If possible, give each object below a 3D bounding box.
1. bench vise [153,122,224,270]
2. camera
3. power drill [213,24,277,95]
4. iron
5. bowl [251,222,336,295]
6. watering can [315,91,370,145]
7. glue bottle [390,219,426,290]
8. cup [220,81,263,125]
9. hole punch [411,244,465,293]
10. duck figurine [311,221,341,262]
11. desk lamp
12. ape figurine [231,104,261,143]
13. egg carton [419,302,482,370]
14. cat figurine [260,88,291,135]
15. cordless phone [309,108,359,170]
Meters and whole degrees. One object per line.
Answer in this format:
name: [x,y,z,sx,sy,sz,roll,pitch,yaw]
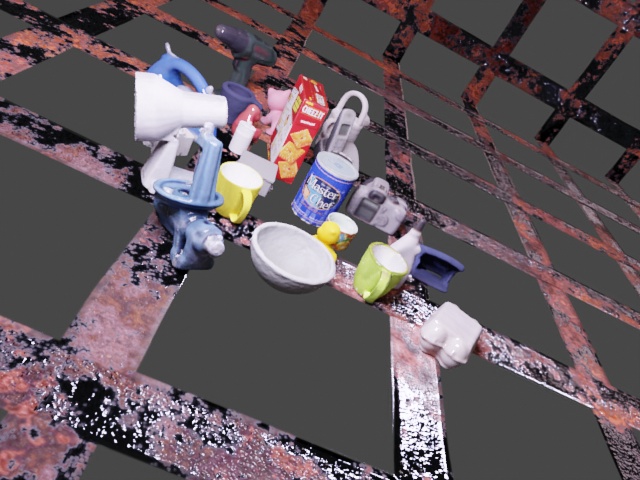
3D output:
bench vise: [-0.191,-0.070,0.959,0.207,0.219,0.122,43,31,21]
camera: [0.151,-0.105,1.450,0.143,0.100,0.137,27,29,-6]
power drill: [-0.225,-0.472,1.557,0.075,0.208,0.230,44,32,23]
iron: [-0.310,-0.342,1.347,0.258,0.141,0.119,41,31,17]
bowl: [-0.059,0.046,1.050,0.168,0.074,0.167,23,30,-14]
watering can: [0.075,-0.337,1.640,0.101,0.194,0.173,34,29,6]
glue bottle: [0.174,0.024,1.198,0.078,0.173,0.037,22,30,-14]
cup: [-0.212,-0.342,1.486,0.118,0.095,0.092,30,29,-2]
hole punch: [0.269,0.050,1.330,0.109,0.091,0.101,27,29,-8]
duck figurine: [0.011,0.004,1.168,0.078,0.086,0.104,22,30,-15]
desk lamp: [-0.273,-0.194,1.080,0.204,0.213,0.117,13,34,-29]
ape figurine: [-0.180,-0.301,1.455,0.076,0.092,0.077,10,35,-33]
egg carton: [0.258,0.187,1.132,0.107,0.069,0.151,38,30,12]
cat figurine: [-0.112,-0.361,1.584,0.067,0.117,0.127,8,36,-34]
cordless phone: [0.067,-0.257,1.520,0.148,0.185,0.094,-7,46,-47]
